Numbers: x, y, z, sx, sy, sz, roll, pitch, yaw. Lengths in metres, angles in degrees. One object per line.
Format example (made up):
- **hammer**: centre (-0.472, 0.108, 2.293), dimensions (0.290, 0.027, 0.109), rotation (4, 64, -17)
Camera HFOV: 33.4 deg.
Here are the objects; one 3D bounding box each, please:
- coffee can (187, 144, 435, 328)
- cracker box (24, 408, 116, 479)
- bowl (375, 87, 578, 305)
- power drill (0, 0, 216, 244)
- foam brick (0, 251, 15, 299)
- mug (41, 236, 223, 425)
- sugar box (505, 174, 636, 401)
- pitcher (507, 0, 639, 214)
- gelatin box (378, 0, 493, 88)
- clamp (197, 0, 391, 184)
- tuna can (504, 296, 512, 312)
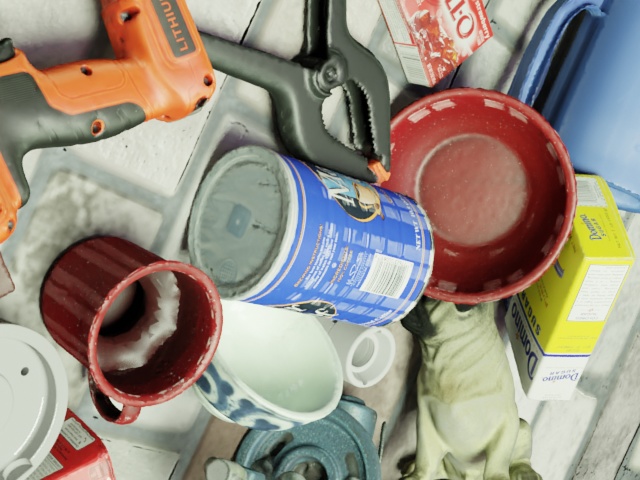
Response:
- **coffee can**: centre (-0.005, 0.001, 0.733), dimensions (0.140, 0.103, 0.103), rotation (15, 97, -43)
- **cracker box**: centre (-0.218, 0.227, 0.659), dimensions (0.213, 0.072, 0.164), rotation (-25, 123, -31)
- **bowl**: centre (0.113, -0.035, 0.813), dimensions (0.055, 0.162, 0.162), rotation (-29, 133, -74)
- **power drill**: centre (-0.160, -0.104, 0.575), dimensions (0.187, 0.057, 0.184), rotation (-28, 102, -33)
- **foam brick**: centre (-0.220, 0.017, 0.592), dimensions (0.078, 0.051, 0.053), rotation (-32, 125, -27)
- **mug**: centre (-0.123, 0.057, 0.669), dimensions (0.093, 0.082, 0.117), rotation (-2, 108, -40)
- **sugar box**: centre (0.193, 0.041, 0.849), dimensions (0.048, 0.093, 0.176), rotation (3, 135, -9)
- **pitcher**: centre (0.259, -0.151, 0.889), dimensions (0.243, 0.145, 0.149), rotation (-69, 157, -1)
- **gelatin box**: centre (0.086, -0.170, 0.792), dimensions (0.073, 0.030, 0.089), rotation (-42, 129, -21)
- **clamp**: centre (0.001, -0.126, 0.733), dimensions (0.164, 0.036, 0.209), rotation (-51, 129, -14)
- **tuna can**: centre (0.208, 0.043, 0.975), dimensions (0.085, 0.034, 0.086), rotation (-16, 116, -35)
